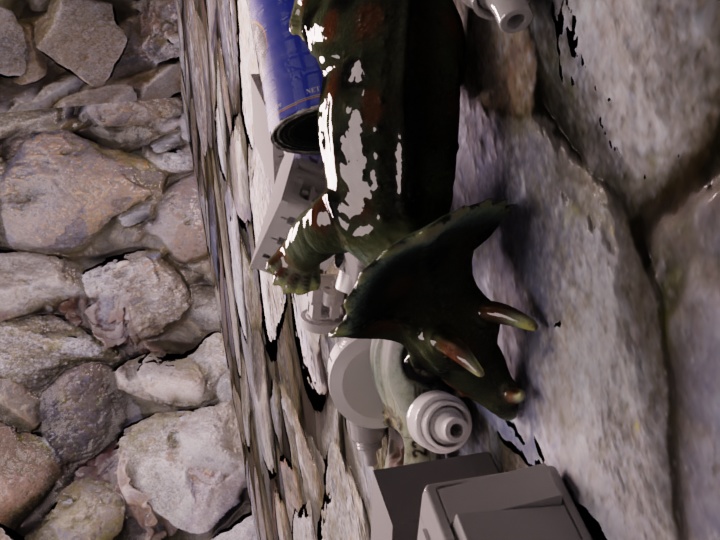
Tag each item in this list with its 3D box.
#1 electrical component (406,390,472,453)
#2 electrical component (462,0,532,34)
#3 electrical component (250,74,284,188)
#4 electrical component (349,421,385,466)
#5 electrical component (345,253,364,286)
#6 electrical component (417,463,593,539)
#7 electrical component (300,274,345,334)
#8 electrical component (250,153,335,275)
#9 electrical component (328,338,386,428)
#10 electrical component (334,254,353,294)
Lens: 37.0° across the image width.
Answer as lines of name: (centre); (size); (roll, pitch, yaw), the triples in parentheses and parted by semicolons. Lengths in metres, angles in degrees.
electrical component: (0.060, 0.110, 0.767); (0.062, 0.043, 0.043); (-178, 81, -77)
electrical component: (0.072, -0.151, 0.558); (0.043, 0.043, 0.062); (101, 157, -56)
electrical component: (-0.082, -0.162, 1.237); (0.150, 0.062, 0.089); (-116, 22, -58)
electrical component: (0.008, 0.164, 1.066); (0.035, 0.035, 0.061); (-139, 41, -73)
electrical component: (0.018, -0.040, 0.832); (0.061, 0.062, 0.096); (97, 161, -50)
electrical component: (0.073, 0.151, 0.597); (0.061, 0.096, 0.061); (-112, 19, -50)
electrical component: (-0.042, 0.038, 1.208); (0.066, 0.048, 0.055); (-121, 34, -61)
electrical component: (-0.043, -0.069, 0.972); (0.150, 0.062, 0.089); (-79, 14, -46)
electrical component: (0.012, 0.087, 0.897); (0.051, 0.080, 0.080); (-129, 34, -78)
electrical component: (0.000, 0.000, 0.957); (0.077, 0.044, 0.079); (-133, 56, -70)
